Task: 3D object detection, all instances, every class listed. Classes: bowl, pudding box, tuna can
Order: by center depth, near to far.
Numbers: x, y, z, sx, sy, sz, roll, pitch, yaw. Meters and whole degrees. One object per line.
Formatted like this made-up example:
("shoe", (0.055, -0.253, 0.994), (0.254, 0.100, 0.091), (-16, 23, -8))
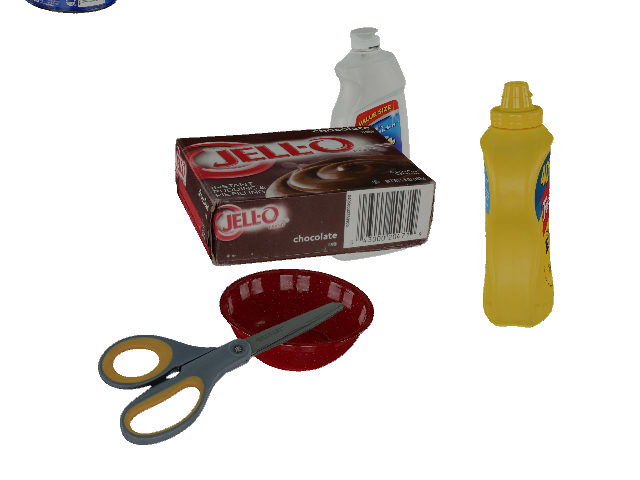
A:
("pudding box", (-0.011, -0.026, 0.540), (0.113, 0.039, 0.090), (-4, 26, -18))
("tuna can", (-0.215, -0.227, 0.917), (0.086, 0.034, 0.086), (5, 34, -4))
("bowl", (-0.026, 0.090, 1.122), (0.162, 0.055, 0.162), (3, 26, -2))

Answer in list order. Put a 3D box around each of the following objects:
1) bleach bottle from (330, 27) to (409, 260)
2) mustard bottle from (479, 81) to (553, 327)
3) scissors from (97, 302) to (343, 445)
("bleach bottle", (0.047, -0.107, 1.181), (0.102, 0.251, 0.068), (-10, 24, -12))
("mustard bottle", (0.160, -0.033, 0.867), (0.058, 0.192, 0.096), (1, 18, 17))
("scissors", (-0.082, 0.078, 0.812), (0.096, 0.016, 0.201), (38, 54, 20))
